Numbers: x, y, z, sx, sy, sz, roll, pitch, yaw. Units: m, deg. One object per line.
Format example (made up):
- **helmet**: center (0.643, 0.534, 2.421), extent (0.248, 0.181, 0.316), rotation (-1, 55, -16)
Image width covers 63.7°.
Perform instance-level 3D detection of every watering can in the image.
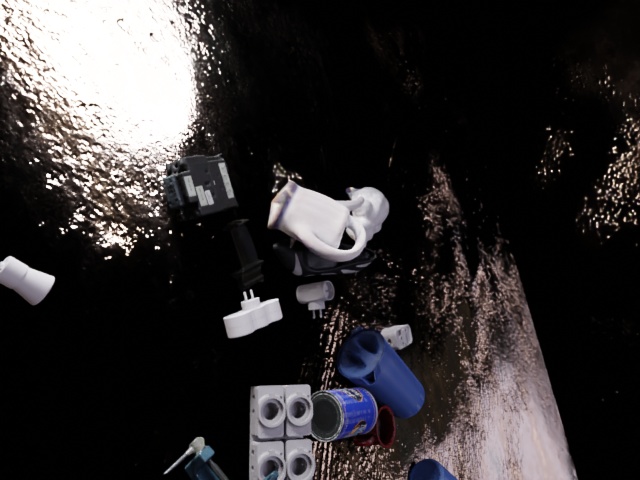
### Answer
- **watering can**: center (0.004, -0.059, 1.178), extent (0.224, 0.102, 0.354), rotation (25, 26, -3)

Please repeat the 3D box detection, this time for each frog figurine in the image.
- **frog figurine**: center (0.129, -0.061, 1.405), extent (0.134, 0.122, 0.163), rotation (68, 18, -46)
